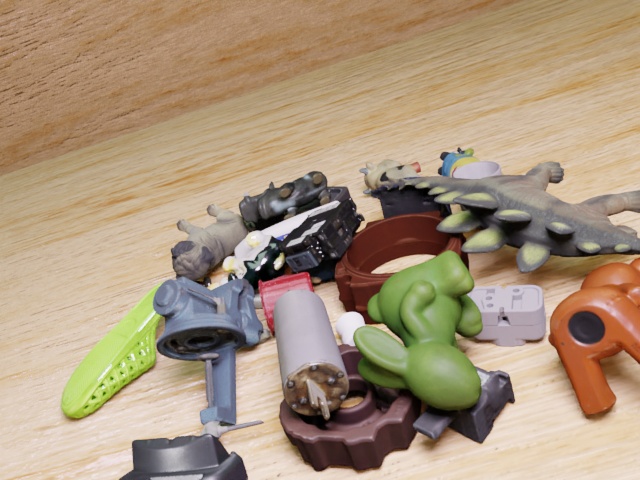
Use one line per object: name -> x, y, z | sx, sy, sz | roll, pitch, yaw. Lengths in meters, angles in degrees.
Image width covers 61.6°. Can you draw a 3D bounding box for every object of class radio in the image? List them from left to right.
radio -> -0.044, -0.058, 1.166 | 0.230, 0.073, 0.131 | 5, 37, 36

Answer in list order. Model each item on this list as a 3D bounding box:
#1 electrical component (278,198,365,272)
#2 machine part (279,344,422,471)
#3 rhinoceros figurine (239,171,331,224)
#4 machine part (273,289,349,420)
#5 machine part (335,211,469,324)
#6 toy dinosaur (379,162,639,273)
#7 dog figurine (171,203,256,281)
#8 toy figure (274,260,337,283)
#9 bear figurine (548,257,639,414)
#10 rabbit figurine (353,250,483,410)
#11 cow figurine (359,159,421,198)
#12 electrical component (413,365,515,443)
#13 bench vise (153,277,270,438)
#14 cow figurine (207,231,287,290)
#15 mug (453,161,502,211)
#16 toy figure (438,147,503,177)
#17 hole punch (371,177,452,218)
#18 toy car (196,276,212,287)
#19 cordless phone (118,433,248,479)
electrical component -> -0.002, -0.003, 0.900 | 0.115, 0.058, 0.134 | -19, 23, 46
machine part -> 0.040, 0.200, 0.662 | 0.179, 0.056, 0.179 | -14, 27, 7
rhinoceros figurine -> -0.071, -0.088, 1.084 | 0.190, 0.073, 0.112 | -23, 29, -7
machine part -> -0.016, 0.134, 0.675 | 0.079, 0.079, 0.243 | -20, 25, -1
machine part -> 0.134, 0.037, 0.867 | 0.201, 0.087, 0.201 | -9, 27, 20
toy dinosaur -> 0.282, -0.047, 0.788 | 0.198, 0.104, 0.472 | -16, 23, -27
dog figurine -> -0.206, 0.014, 1.071 | 0.172, 0.121, 0.191 | -28, 22, -4
toy figure -> -0.030, 0.053, 0.975 | 0.155, 0.057, 0.064 | -10, 22, 28
bear figurine -> 0.343, 0.097, 0.621 | 0.196, 0.132, 0.120 | -7, -28, -50
rabbit figurine -> 0.117, 0.112, 0.609 | 0.159, 0.121, 0.170 | -9, 40, 3
cow figurine -> 0.158, -0.118, 1.144 | 0.127, 0.085, 0.195 | -12, 28, 0
electrical component -> 0.159, 0.190, 0.609 | 0.075, 0.047, 0.119 | 11, 40, 46
bench vise -> -0.145, 0.162, 0.762 | 0.129, 0.223, 0.241 | -19, 57, 12
cow figurine -> -0.119, 0.061, 0.931 | 0.098, 0.068, 0.167 | 11, 52, 42
mug -> 0.291, -0.081, 0.960 | 0.081, 0.107, 0.109 | 6, 32, 38
toy figure -> 0.301, -0.133, 1.078 | 0.089, 0.082, 0.180 | -21, 25, 0
hole punch -> 0.180, -0.065, 1.002 | 0.142, 0.115, 0.092 | 0, 25, 33
toy car -> -0.232, 0.126, 0.977 | 0.089, 0.053, 0.202 | -19, 26, -7
cordless phone -> -0.166, 0.314, 0.581 | 0.147, 0.088, 0.184 | -10, 40, 15
